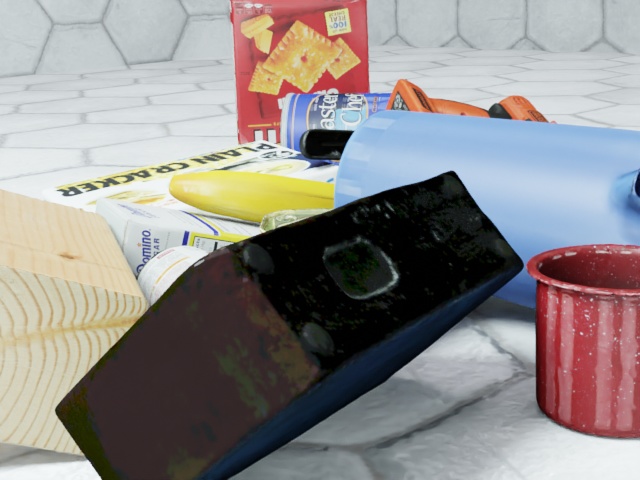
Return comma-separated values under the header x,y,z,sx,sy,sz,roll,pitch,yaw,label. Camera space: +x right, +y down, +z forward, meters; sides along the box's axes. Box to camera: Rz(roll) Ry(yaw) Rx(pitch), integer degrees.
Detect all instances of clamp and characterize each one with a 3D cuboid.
x,y,z,sx,sy,sz,roll,pitch,yaw,label
0.074,-0.079,0.917,0.164,0.036,0.210,4,6,7,clamp

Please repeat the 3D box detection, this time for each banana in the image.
x,y,z,sx,sy,sz,roll,pitch,yaw,label
-0.014,-0.025,0.798,0.197,0.037,0.070,8,-9,-36,banana

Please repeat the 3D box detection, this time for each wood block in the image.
x,y,z,sx,sy,sz,roll,pitch,yaw,label
-0.167,0.037,0.617,0.090,0.090,0.206,15,8,-19,wood block

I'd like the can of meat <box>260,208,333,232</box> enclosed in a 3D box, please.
x,y,z,sx,sy,sz,roll,pitch,yaw,label
0.015,0.027,0.681,0.102,0.084,0.057,-1,17,4,can of meat

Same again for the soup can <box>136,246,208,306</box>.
x,y,z,sx,sy,sz,roll,pitch,yaw,label
-0.067,0.045,0.660,0.068,0.068,0.102,-11,16,-30,soup can

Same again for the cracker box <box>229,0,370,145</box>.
x,y,z,sx,sy,sz,roll,pitch,yaw,label
-0.023,-0.192,1.299,0.164,0.214,0.072,-3,16,-4,cracker box

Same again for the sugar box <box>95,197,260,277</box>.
x,y,z,sx,sy,sz,roll,pitch,yaw,label
-0.069,0.009,0.770,0.176,0.048,0.093,7,9,-24,sugar box

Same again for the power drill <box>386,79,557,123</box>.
x,y,z,sx,sy,sz,roll,pitch,yaw,label
0.169,-0.099,1.086,0.187,0.057,0.184,8,30,-22,power drill

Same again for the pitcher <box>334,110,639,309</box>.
x,y,z,sx,sy,sz,roll,pitch,yaw,label
0.139,-0.014,0.719,0.243,0.149,0.144,13,30,33,pitcher

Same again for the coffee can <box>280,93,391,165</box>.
x,y,z,sx,sy,sz,roll,pitch,yaw,label
0.033,-0.117,1.218,0.140,0.103,0.102,1,14,9,coffee can

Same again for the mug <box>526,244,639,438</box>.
x,y,z,sx,sy,sz,roll,pitch,yaw,label
0.166,0.054,0.560,0.117,0.081,0.093,8,17,36,mug
